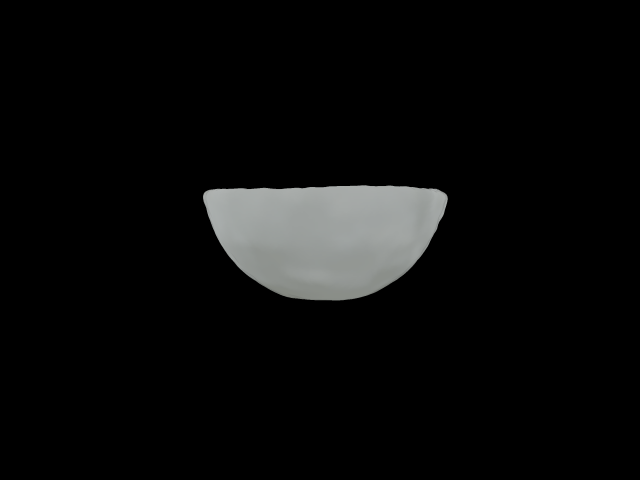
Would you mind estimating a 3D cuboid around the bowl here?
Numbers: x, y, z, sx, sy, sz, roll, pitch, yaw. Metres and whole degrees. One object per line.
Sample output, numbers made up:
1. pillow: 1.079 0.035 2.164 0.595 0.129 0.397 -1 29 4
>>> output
1. bowl: 0.004 0.001 0.400 0.167 0.075 0.167 0 3 0
